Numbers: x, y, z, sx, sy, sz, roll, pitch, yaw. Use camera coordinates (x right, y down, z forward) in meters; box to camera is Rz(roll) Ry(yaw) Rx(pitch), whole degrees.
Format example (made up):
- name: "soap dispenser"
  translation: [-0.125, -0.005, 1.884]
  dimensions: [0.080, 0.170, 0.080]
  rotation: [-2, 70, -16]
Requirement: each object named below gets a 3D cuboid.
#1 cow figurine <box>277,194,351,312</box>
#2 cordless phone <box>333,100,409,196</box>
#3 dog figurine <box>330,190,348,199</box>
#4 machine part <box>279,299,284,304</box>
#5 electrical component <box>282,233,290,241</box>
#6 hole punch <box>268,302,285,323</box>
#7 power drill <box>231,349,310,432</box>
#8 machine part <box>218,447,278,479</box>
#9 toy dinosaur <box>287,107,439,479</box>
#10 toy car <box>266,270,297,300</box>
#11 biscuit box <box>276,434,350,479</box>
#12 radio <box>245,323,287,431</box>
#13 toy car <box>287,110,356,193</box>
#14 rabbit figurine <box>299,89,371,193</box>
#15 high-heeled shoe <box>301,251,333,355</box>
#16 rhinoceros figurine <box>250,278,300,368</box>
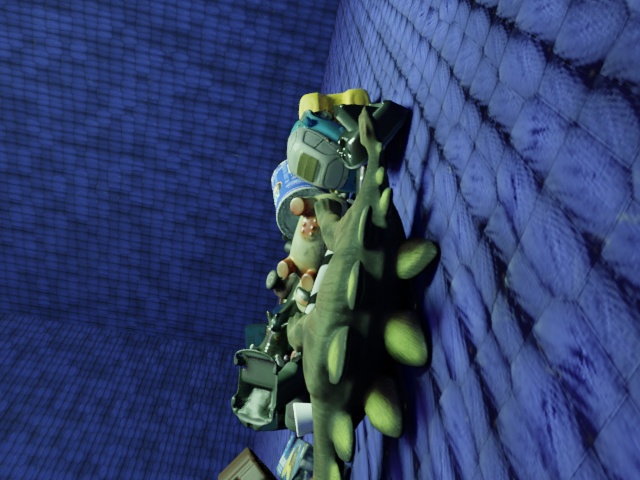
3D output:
- name: "cow figurine"
  translation: [0.002, 0.025, 0.786]
  dimensions: [0.127, 0.086, 0.194]
  rotation: [-22, -50, -51]
- name: "cordless phone"
  translation: [0.064, -0.093, 0.728]
  dimensions: [0.147, 0.089, 0.184]
  rotation: [-107, 17, -76]
- name: "dog figurine"
  translation: [0.001, -0.131, 1.161]
  dimensions: [0.219, 0.108, 0.191]
  rotation: [-175, 91, -86]
- name: "machine part"
  translation: [-0.054, 0.156, 1.301]
  dimensions: [0.201, 0.087, 0.201]
  rotation: [-109, 29, -77]
- name: "electrical component"
  translation: [-0.058, -0.058, 1.226]
  dimensions: [0.048, 0.075, 0.119]
  rotation: [-91, 10, -64]
- name: "hole punch"
  translation: [-0.040, 0.158, 1.059]
  dimensions: [0.142, 0.116, 0.092]
  rotation: [-110, 38, -78]
- name: "power drill"
  translation: [-0.045, 0.191, 0.829]
  dimensions: [0.207, 0.086, 0.232]
  rotation: [5, -89, -66]
- name: "machine part"
  translation: [-0.054, 0.331, 0.640]
  dimensions: [0.056, 0.179, 0.179]
  rotation: [-38, -7, -17]
- name: "toy dinosaur"
  translation: [0.030, 0.097, 0.522]
  dimensions: [0.198, 0.105, 0.471]
  rotation: [161, 114, -79]
- name: "toy car"
  translation: [-0.028, 0.035, 1.052]
  dimensions: [0.202, 0.089, 0.053]
  rotation: [-57, 31, 19]
- name: "biscuit box"
  translation: [-0.016, 0.306, 0.721]
  dimensions: [0.059, 0.063, 0.202]
  rotation: [-62, 0, -19]
- name: "radio"
  translation: [-0.099, 0.289, 1.153]
  dimensions: [0.131, 0.073, 0.229]
  rotation: [-25, 69, 55]
- name: "toy car"
  translation: [0.003, -0.126, 0.840]
  dimensions: [0.103, 0.162, 0.109]
  rotation: [-31, -32, -43]
- name: "rabbit figurine"
  translation: [0.029, -0.165, 0.955]
  dimensions: [0.162, 0.122, 0.173]
  rotation: [135, 126, -85]
- name: "high-heeled shoe"
  translation: [0.023, 0.067, 0.740]
  dimensions: [0.248, 0.086, 0.145]
  rotation: [117, 165, -50]
- name: "rhinoceros figurine"
  translation: [-0.046, 0.145, 0.935]
  dimensions: [0.190, 0.073, 0.112]
  rotation: [-59, -27, -19]
